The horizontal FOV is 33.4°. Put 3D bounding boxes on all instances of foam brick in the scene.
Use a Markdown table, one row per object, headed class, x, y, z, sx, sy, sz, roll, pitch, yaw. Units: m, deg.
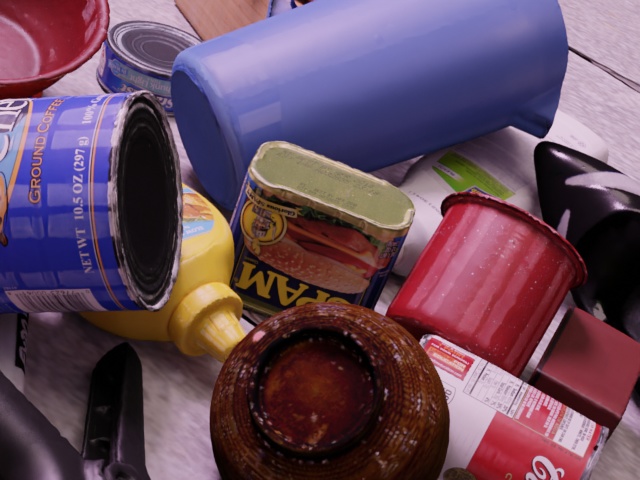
| class | x | y | z | sx | sy | sz | roll | pitch | yaw |
| --- | --- | --- | --- | --- | --- | --- | --- | --- | --- |
| foam brick | 0.145 | 0.085 | 0.606 | 0.051 | 0.053 | 0.078 | 29 | 35 | 13 |

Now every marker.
| class | x | y | z | sx | sy | sz | roll | pitch | yaw |
| --- | --- | --- | --- | --- | --- | --- | --- | --- | --- |
| marker | -0.151 | 0.054 | 0.517 | 0.020 | 0.020 | 0.121 | 8 | 35 | -19 |

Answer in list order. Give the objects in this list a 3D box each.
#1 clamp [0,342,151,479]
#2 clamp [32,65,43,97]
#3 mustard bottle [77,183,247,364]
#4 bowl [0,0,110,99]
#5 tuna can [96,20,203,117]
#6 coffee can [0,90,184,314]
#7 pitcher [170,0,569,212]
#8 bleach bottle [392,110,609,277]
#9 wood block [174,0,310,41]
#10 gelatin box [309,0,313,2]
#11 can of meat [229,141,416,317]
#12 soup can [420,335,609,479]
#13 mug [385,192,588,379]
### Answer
| class | x | y | z | sx | sy | sz | roll | pitch | yaw |
| --- | --- | --- | --- | --- | --- | --- | --- | --- | --- |
| clamp | -0.088 | 0.105 | 0.433 | 0.210 | 0.036 | 0.164 | 54 | 13 | 23 |
| clamp | -0.268 | -0.142 | 0.722 | 0.171 | 0.039 | 0.120 | 32 | 45 | 13 |
| mustard bottle | -0.103 | 0.000 | 0.584 | 0.096 | 0.058 | 0.192 | -26 | 54 | -34 |
| bowl | -0.218 | -0.138 | 0.675 | 0.162 | 0.055 | 0.162 | 13 | 48 | -15 |
| tuna can | -0.120 | -0.128 | 0.788 | 0.086 | 0.034 | 0.086 | 15 | 33 | -10 |
| coffee can | -0.145 | -0.016 | 0.501 | 0.140 | 0.103 | 0.102 | -2 | 32 | 9 |
| pitcher | 0.025 | -0.115 | 0.707 | 0.242 | 0.145 | 0.149 | -21 | 27 | -20 |
| bleach bottle | 0.103 | -0.034 | 0.749 | 0.103 | 0.068 | 0.250 | 35 | 38 | 27 |
| wood block | -0.033 | -0.181 | 0.862 | 0.090 | 0.090 | 0.206 | -2 | 39 | -33 |
| gelatin box | -0.003 | -0.210 | 0.809 | 0.073 | 0.030 | 0.089 | 33 | 33 | 20 |
| can of meat | -0.004 | 0.001 | 0.617 | 0.102 | 0.084 | 0.057 | 21 | 33 | 0 |
| soup can | 0.083 | 0.099 | 0.536 | 0.102 | 0.069 | 0.068 | 28 | 33 | 13 |
| mug | 0.083 | 0.033 | 0.609 | 0.093 | 0.081 | 0.117 | 41 | -18 | -23 |
